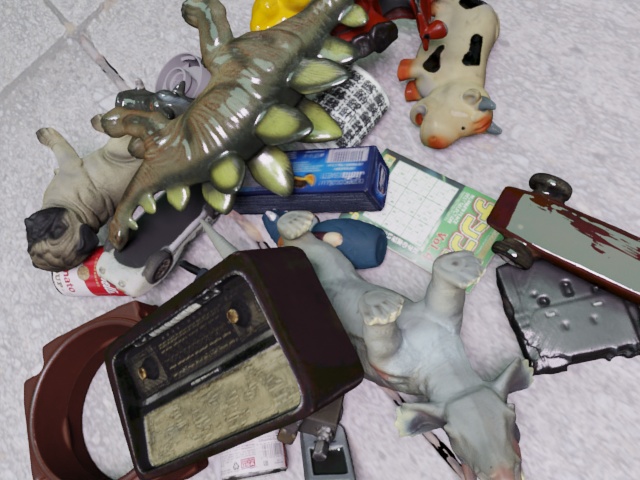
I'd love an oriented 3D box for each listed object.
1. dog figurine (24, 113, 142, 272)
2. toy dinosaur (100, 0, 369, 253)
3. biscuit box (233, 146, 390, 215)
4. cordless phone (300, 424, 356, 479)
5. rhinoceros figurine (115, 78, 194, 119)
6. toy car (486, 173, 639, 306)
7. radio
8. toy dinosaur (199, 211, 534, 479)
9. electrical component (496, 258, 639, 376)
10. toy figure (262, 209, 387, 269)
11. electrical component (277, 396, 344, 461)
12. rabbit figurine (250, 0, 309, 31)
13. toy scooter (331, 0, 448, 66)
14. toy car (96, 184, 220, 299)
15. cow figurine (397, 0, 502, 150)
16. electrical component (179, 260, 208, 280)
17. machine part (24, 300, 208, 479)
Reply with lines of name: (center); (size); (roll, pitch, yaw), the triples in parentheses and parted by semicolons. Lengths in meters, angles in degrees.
dog figurine: (-0.276, -0.050, 0.683); (0.172, 0.121, 0.191); (-16, 56, -5)
toy dinosaur: (-0.068, -0.159, 0.566); (0.199, 0.105, 0.471); (42, 96, 16)
biscuit box: (-0.022, -0.069, 0.641); (0.203, 0.062, 0.059); (1, 69, 25)
cordless phone: (0.050, 0.247, 0.495); (0.147, 0.088, 0.184); (-1, 32, -8)
rhinoceros figurine: (-0.167, -0.150, 0.694); (0.190, 0.112, 0.073); (12, 75, 4)
toy car: (0.248, 0.014, 0.470); (0.202, 0.053, 0.089); (28, 89, 22)
radio: (-0.086, 0.106, 0.455); (0.229, 0.073, 0.131); (-33, 74, 32)
toy dinosaur: (0.041, 0.087, 0.528); (0.131, 0.191, 0.405); (-37, 40, -29)
electrical component: (0.236, 0.055, 0.519); (0.115, 0.058, 0.134); (-17, 66, 10)
toy figure: (-0.002, -0.003, 0.616); (0.155, 0.064, 0.058); (10, 63, 25)
electrical component: (-0.014, 0.163, 0.544); (0.078, 0.045, 0.102); (15, 33, 12)
rabbit figurine: (-0.060, -0.245, 0.702); (0.163, 0.121, 0.173); (-3, 70, 22)
toy scooter: (0.072, -0.248, 0.607); (0.184, 0.075, 0.135); (-24, 52, 7)
toy car: (-0.186, -0.018, 0.659); (0.074, 0.056, 0.202); (29, 54, 8)
cow figurine: (0.160, -0.193, 0.631); (0.127, 0.085, 0.195); (12, 73, 29)
electrical component: (-0.121, 0.066, 0.625); (0.119, 0.074, 0.048); (21, 76, 21)
machine part: (-0.224, 0.185, 0.606); (0.201, 0.087, 0.201); (-26, 65, 7)
